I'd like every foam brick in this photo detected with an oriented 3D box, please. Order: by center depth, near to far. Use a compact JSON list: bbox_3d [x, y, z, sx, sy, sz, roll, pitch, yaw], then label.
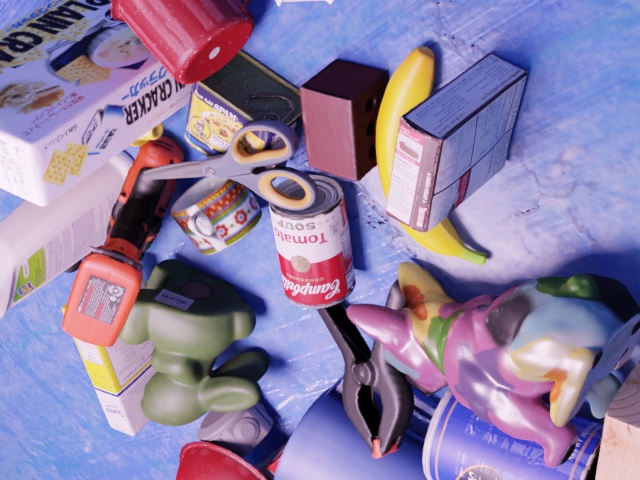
[{"bbox_3d":[0.022,-0.096,0.855,0.051,0.052,0.078,20,135,30],"label":"foam brick"}]

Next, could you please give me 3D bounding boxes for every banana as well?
[{"bbox_3d":[0.079,-0.061,0.850,0.070,0.037,0.198,-12,122,15],"label":"banana"}]

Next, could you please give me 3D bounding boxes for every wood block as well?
[{"bbox_3d":[0.274,0.197,0.847,0.091,0.090,0.206,21,135,29],"label":"wood block"}]

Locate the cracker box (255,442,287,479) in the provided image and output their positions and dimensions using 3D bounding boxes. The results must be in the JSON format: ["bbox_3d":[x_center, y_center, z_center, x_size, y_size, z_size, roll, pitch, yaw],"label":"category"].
[{"bbox_3d":[-0.013,0.319,1.239,0.164,0.072,0.214,45,141,1],"label":"cracker box"}]

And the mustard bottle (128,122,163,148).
[{"bbox_3d":[-0.228,-0.127,1.036,0.192,0.058,0.096,17,175,31],"label":"mustard bottle"}]

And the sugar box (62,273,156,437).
[{"bbox_3d":[-0.216,0.122,1.186,0.048,0.093,0.176,14,131,32],"label":"sugar box"}]

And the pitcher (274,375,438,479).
[{"bbox_3d":[0.088,0.244,1.045,0.243,0.144,0.149,25,149,21],"label":"pitcher"}]

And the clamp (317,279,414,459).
[{"bbox_3d":[0.055,0.113,0.984,0.120,0.039,0.171,-21,85,52],"label":"clamp"}]

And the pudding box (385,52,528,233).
[{"bbox_3d":[0.097,-0.069,0.759,0.039,0.113,0.090,30,139,25],"label":"pudding box"}]

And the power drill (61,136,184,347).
[{"bbox_3d":[-0.193,0.013,1.034,0.057,0.187,0.185,20,129,-9],"label":"power drill"}]

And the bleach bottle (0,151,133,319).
[{"bbox_3d":[-0.290,0.003,1.072,0.068,0.250,0.103,30,139,20],"label":"bleach bottle"}]

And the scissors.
[{"bbox_3d":[-0.075,-0.051,0.926,0.096,0.016,0.202,49,144,-16],"label":"scissors"}]

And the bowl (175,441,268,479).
[{"bbox_3d":[-0.109,0.304,1.202,0.162,0.055,0.162,23,139,22],"label":"bowl"}]

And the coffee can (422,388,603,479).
[{"bbox_3d":[0.174,0.187,0.920,0.140,0.102,0.103,18,134,31],"label":"coffee can"}]

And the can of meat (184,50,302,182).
[{"bbox_3d":[-0.068,-0.106,0.928,0.102,0.057,0.084,36,143,14],"label":"can of meat"}]

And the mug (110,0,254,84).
[{"bbox_3d":[-0.098,-0.188,0.857,0.081,0.117,0.093,50,-174,7],"label":"mug"}]

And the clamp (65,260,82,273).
[{"bbox_3d":[-0.318,-0.070,1.207,0.164,0.036,0.210,39,140,8],"label":"clamp"}]

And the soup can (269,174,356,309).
[{"bbox_3d":[-0.006,0.001,0.955,0.069,0.068,0.102,18,133,32],"label":"soup can"}]
